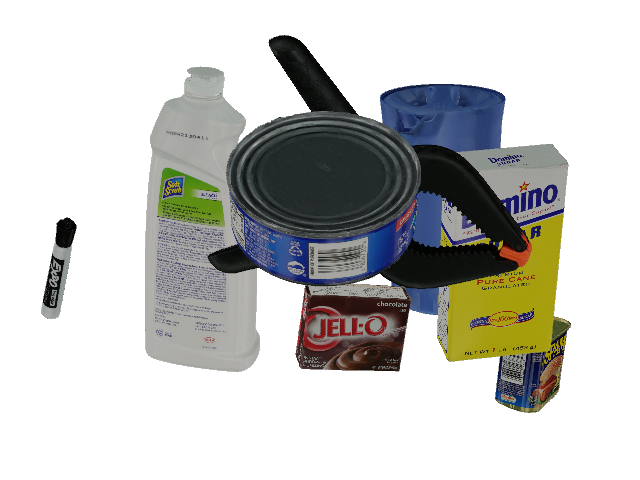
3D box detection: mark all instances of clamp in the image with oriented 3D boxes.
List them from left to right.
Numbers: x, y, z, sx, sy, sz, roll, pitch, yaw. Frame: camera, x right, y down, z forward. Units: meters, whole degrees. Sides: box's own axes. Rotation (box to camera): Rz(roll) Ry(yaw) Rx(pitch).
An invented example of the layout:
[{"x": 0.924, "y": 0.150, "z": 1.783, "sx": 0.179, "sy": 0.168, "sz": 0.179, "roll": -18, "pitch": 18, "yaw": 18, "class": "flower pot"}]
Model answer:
[{"x": 0.036, "y": -0.035, "z": 0.688, "sx": 0.210, "sy": 0.165, "sz": 0.036, "roll": 14, "pitch": 17, "yaw": 12, "class": "clamp"}]

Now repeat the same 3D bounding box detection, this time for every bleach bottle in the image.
[{"x": -0.094, "y": -0.017, "z": 0.889, "sx": 0.102, "sy": 0.251, "sz": 0.068, "roll": 7, "pitch": 23, "yaw": 4, "class": "bleach bottle"}]

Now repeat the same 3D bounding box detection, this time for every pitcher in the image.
[{"x": 0.139, "y": -0.050, "z": 1.184, "sx": 0.149, "sy": 0.243, "sz": 0.145, "roll": -5, "pitch": 21, "yaw": -10, "class": "pitcher"}]

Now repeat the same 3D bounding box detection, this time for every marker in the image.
[{"x": -0.256, "y": 0.027, "z": 1.044, "sx": 0.020, "sy": 0.121, "sz": 0.020, "roll": 13, "pitch": 36, "yaw": -10, "class": "marker"}]

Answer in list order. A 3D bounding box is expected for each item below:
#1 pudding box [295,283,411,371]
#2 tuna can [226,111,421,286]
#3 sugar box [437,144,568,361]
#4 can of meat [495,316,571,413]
[{"x": 0.035, "y": 0.092, "z": 1.142, "sx": 0.113, "sy": 0.090, "sz": 0.039, "roll": 2, "pitch": 26, "yaw": -11, "class": "pudding box"}, {"x": 0.001, "y": -0.020, "z": 0.479, "sx": 0.086, "sy": 0.034, "sz": 0.086, "roll": 0, "pitch": 43, "yaw": 0, "class": "tuna can"}, {"x": 0.146, "y": 0.012, "z": 0.872, "sx": 0.093, "sy": 0.176, "sz": 0.048, "roll": -6, "pitch": 31, "yaw": -7, "class": "sugar box"}, {"x": 0.235, "y": 0.135, "z": 1.186, "sx": 0.058, "sy": 0.084, "sz": 0.101, "roll": 13, "pitch": 16, "yaw": 29, "class": "can of meat"}]
